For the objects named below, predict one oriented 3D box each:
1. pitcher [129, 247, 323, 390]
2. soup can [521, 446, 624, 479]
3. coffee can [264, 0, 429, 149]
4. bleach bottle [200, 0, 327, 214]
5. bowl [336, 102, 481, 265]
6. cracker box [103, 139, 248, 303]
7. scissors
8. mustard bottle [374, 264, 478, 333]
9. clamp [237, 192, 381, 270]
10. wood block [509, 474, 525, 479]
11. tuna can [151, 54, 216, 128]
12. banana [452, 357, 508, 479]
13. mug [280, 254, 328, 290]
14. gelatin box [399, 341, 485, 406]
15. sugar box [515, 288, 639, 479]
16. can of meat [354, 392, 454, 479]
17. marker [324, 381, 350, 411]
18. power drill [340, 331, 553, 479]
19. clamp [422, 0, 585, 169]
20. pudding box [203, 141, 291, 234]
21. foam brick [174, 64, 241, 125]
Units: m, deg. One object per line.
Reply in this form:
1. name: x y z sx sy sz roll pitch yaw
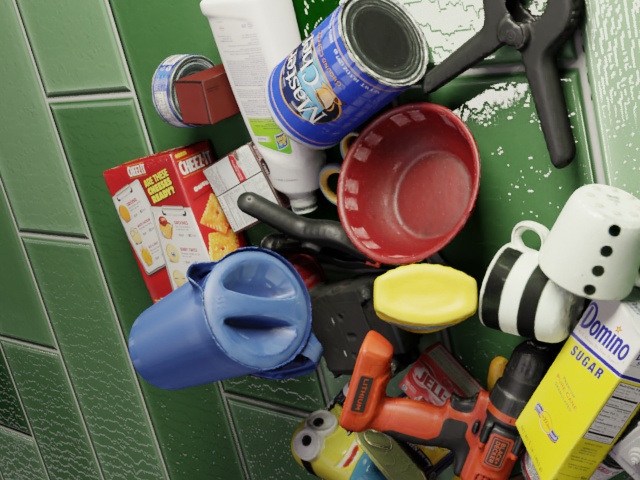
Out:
1. pitcher: -0.116 0.108 1.219 0.243 0.144 0.149 -26 80 54
2. soup can: 0.254 0.210 1.049 0.068 0.068 0.102 53 139 10
3. coffee can: 0.024 -0.164 1.045 0.141 0.102 0.103 -33 87 50
4. bleach bottle: -0.051 -0.149 1.167 0.103 0.068 0.251 9 121 46
5. bowl: 0.096 -0.050 1.040 0.162 0.055 0.162 -11 72 35
6. cracker box: -0.175 -0.010 1.374 0.164 0.071 0.214 -8 105 48
7. scissors: 0.067 -0.021 1.138 0.096 0.016 0.202 -27 92 34
8. mustard bottle: 0.103 0.063 1.071 0.191 0.096 0.058 63 -154 -81
9. clamp: -0.008 0.001 1.202 0.171 0.039 0.120 21 164 12
10. wood block: 0.185 0.328 1.176 0.090 0.090 0.206 57 141 4
11. tuna can: -0.152 -0.173 1.240 0.034 0.085 0.086 6 117 43
12. banana: 0.177 0.212 1.130 0.037 0.069 0.198 51 125 53
13. mug: -0.057 0.064 1.283 0.093 0.081 0.117 58 141 3
14. gelatin box: 0.137 0.167 1.178 0.089 0.030 0.073 46 138 17
15. sugar box: 0.245 0.133 0.960 0.093 0.048 0.176 -107 35 -58
16. can of meat: 0.104 0.226 1.206 0.102 0.083 0.058 48 139 15
17. marker: 0.019 0.211 1.339 0.020 0.020 0.121 50 140 13
18. power drill: 0.124 0.158 1.073 0.188 0.057 0.184 20 112 9
19. clamp: 0.182 -0.172 0.922 0.165 0.036 0.210 39 134 22
20. pudding box: -0.081 -0.066 1.267 0.114 0.039 0.090 -23 95 52
21. foam brick: -0.116 -0.167 1.213 0.051 0.078 0.053 8 117 45
